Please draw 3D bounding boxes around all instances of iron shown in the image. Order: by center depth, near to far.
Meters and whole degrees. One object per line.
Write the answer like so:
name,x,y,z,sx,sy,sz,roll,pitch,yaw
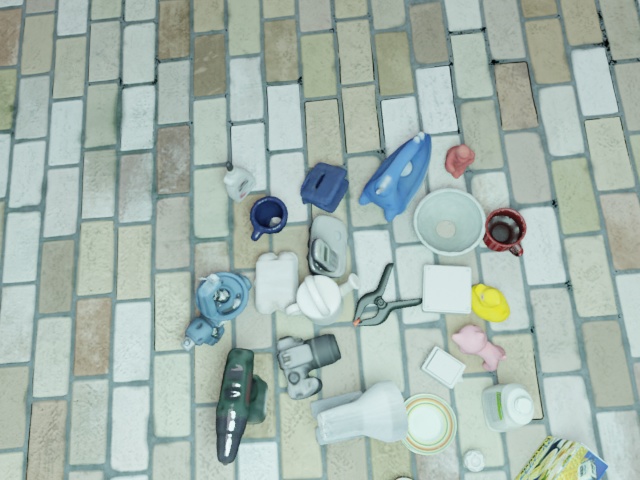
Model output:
iron,0.199,-0.180,1.373,0.118,0.141,0.258,32,80,13

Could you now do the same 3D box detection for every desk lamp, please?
desk lamp,0.077,0.373,1.199,0.203,0.213,0.118,-14,74,2

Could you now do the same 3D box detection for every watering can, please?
watering can,0.005,0.125,1.282,0.173,0.194,0.100,-44,75,-7

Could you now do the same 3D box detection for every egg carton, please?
egg carton,-0.103,0.102,1.362,0.107,0.069,0.150,-3,75,4

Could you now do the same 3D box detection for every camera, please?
camera,-0.019,0.275,1.292,0.137,0.101,0.143,-18,74,0

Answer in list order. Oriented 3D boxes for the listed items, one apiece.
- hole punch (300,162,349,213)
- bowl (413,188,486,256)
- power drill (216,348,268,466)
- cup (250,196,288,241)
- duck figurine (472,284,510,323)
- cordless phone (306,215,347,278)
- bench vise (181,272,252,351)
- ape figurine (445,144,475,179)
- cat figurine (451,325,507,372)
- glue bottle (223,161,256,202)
hole punch,0.008,-0.133,1.404,0.101,0.091,0.109,26,79,11
bowl,0.304,-0.035,1.360,0.167,0.075,0.167,-1,75,5
power drill,-0.168,0.352,1.229,0.075,0.208,0.230,1,75,6
cup,-0.124,-0.039,1.388,0.091,0.095,0.118,29,80,12
duck figurine,0.388,0.139,1.300,0.077,0.086,0.104,-45,76,-7
cordless phone,0.012,0.005,1.318,0.094,0.185,0.147,-1,75,5
bench vise,-0.236,0.157,1.281,0.121,0.220,0.207,16,77,9
ape figurine,0.341,-0.202,1.392,0.078,0.092,0.076,-13,74,2
cat figurine,0.353,0.232,1.262,0.127,0.118,0.067,32,80,12
glue bottle,-0.203,-0.151,1.385,0.037,0.173,0.078,32,80,13
